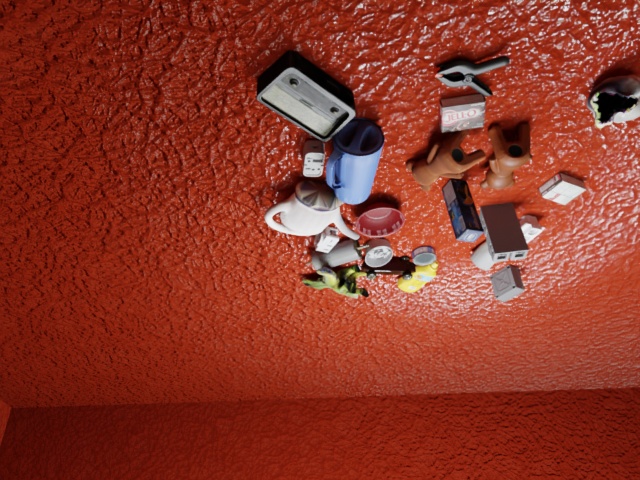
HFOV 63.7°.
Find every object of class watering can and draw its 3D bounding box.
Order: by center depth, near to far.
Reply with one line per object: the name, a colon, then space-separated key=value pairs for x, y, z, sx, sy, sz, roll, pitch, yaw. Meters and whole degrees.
watering can: x=0.005 y=-0.081 z=1.601 sx=0.347 sy=0.106 sz=0.219 roll=7 pitch=144 yaw=-24

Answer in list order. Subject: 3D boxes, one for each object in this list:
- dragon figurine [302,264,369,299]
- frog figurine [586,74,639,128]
dragon figurine: x=0.041 y=0.160 z=1.917 sx=0.241 sy=0.124 sz=0.407 roll=-15 pitch=155 yaw=37
frog figurine: x=0.765 y=-0.359 z=1.313 sx=0.161 sy=0.124 sz=0.134 roll=-25 pitch=150 yaw=-37
